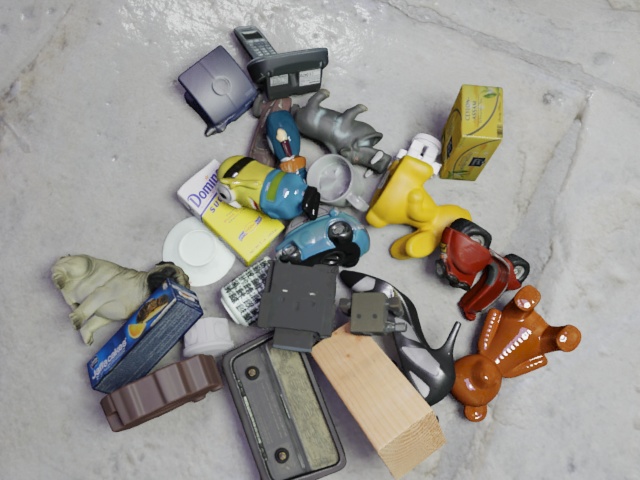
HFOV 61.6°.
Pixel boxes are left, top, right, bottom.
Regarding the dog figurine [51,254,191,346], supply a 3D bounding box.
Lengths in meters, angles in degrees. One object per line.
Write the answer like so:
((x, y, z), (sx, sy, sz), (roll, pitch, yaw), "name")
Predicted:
((-0.333, 0.064, 0.904), (0.190, 0.121, 0.172), (-26, 77, -21), "dog figurine")

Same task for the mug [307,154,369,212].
((0.044, -0.089, 0.917), (0.110, 0.107, 0.081), (39, 100, 21), "mug")

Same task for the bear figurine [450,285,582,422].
((0.276, 0.179, 0.827), (0.196, 0.132, 0.120), (-37, 77, -15), "bear figurine")

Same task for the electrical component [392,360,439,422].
((0.129, 0.253, 0.844), (0.075, 0.047, 0.119), (-24, 46, -8), "electrical component")

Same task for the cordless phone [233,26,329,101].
((-0.079, -0.358, 1.023), (0.147, 0.088, 0.184), (-16, 53, -19), "cordless phone")

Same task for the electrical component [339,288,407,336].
((0.080, 0.108, 0.811), (0.102, 0.045, 0.078), (-9, 66, 17), "electrical component")

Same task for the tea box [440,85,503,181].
((0.253, -0.176, 0.911), (0.068, 0.169, 0.098), (5, 72, 2), "tea box")

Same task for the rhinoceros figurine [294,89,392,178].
((0.044, -0.186, 0.960), (0.190, 0.073, 0.112), (30, 65, 0), "rhinoceros figurine")

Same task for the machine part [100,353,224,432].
((-0.233, 0.229, 0.805), (0.179, 0.179, 0.056), (-24, 76, -6), "machine part")

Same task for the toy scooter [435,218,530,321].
((0.251, 0.056, 0.875), (0.183, 0.075, 0.135), (32, 94, -24), "toy scooter")

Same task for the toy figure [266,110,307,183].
((-0.052, -0.146, 0.932), (0.058, 0.064, 0.154), (-20, 85, 38), "toy figure")

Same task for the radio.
((-0.059, 0.260, 0.838), (0.131, 0.073, 0.229), (-22, 73, -5), "radio")

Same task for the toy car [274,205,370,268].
((-0.002, -0.003, 0.907), (0.162, 0.109, 0.103), (-20, 57, 3), "toy car")

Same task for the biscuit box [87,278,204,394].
((-0.277, 0.157, 0.846), (0.202, 0.062, 0.059), (-46, 43, 6), "biscuit box")

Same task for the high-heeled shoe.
((0.109, 0.151, 0.855), (0.249, 0.086, 0.145), (25, 81, 31), "high-heeled shoe")

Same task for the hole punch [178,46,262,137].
((-0.189, -0.280, 1.000), (0.142, 0.092, 0.116), (-42, 80, -14), "hole punch")

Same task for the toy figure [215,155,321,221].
((-0.086, -0.083, 0.878), (0.180, 0.082, 0.089), (13, 47, 18), "toy figure")

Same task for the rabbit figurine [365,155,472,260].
((0.175, -0.042, 0.906), (0.173, 0.122, 0.162), (26, 78, -10), "rabbit figurine")

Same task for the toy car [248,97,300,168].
((-0.097, -0.182, 0.985), (0.089, 0.053, 0.202), (13, 75, 9), "toy car")

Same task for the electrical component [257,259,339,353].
((-0.032, 0.101, 0.813), (0.115, 0.058, 0.134), (4, 77, 6), "electrical component")
